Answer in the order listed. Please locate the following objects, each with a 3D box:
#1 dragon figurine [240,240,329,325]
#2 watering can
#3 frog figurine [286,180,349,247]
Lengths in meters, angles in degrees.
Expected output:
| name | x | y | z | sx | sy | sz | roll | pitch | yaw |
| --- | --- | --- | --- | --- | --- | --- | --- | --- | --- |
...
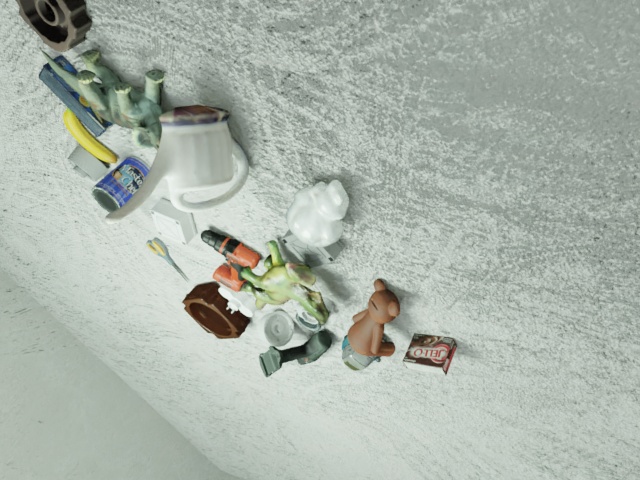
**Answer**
| name | x | y | z | sx | sy | sz | roll | pitch | yaw |
| --- | --- | --- | --- | --- | --- | --- | --- | --- | --- |
| dragon figurine | -0.084 | 0.150 | 1.360 | 0.245 | 0.124 | 0.401 | 37 | 153 | 18 |
| watering can | -0.283 | -0.160 | 1.057 | 0.104 | 0.351 | 0.222 | 9 | 110 | 40 |
| frog figurine | 0.003 | -0.055 | 1.102 | 0.137 | 0.124 | 0.158 | 61 | 152 | -3 |
